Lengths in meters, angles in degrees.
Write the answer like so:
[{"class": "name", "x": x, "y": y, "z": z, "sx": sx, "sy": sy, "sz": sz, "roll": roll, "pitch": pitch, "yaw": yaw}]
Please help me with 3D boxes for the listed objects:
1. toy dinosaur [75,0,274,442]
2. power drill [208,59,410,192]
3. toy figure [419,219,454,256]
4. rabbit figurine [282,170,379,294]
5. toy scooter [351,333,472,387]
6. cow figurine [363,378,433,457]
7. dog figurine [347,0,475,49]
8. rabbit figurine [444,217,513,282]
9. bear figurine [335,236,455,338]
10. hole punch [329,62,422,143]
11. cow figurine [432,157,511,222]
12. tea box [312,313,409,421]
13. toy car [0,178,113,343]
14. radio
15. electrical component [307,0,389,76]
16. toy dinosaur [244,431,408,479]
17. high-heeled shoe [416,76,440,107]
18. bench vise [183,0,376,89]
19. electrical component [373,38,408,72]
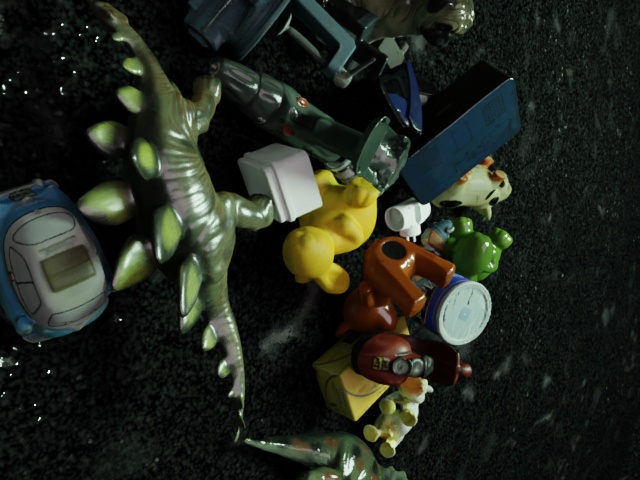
[{"class": "toy dinosaur", "x": -0.143, "y": -0.017, "z": 0.573, "sx": 0.198, "sy": 0.105, "sz": 0.470, "roll": -48, "pitch": 121, "yaw": -57}, {"class": "power drill", "x": -0.005, "y": -0.138, "z": 0.666, "sx": 0.232, "sy": 0.208, "sz": 0.086, "roll": 23, "pitch": 90, "yaw": -56}, {"class": "toy figure", "x": 0.201, "y": 0.028, "z": 0.987, "sx": 0.057, "sy": 0.064, "sz": 0.154, "roll": 29, "pitch": 77, "yaw": -33}, {"class": "rabbit figurine", "x": -0.002, "y": -0.002, "z": 0.750, "sx": 0.173, "sy": 0.122, "sz": 0.162, "roll": -49, "pitch": 153, "yaw": -52}, {"class": "toy scooter", "x": 0.145, "y": 0.185, "z": 0.812, "sx": 0.184, "sy": 0.135, "sz": 0.075, "roll": 9, "pitch": 89, "yaw": -42}, {"class": "cow figurine", "x": 0.148, "y": 0.288, "z": 0.938, "sx": 0.098, "sy": 0.068, "sz": 0.167, "roll": -16, "pitch": 136, "yaw": -59}, {"class": "dog figurine", "x": 0.104, "y": -0.342, "z": 0.749, "sx": 0.172, "sy": 0.191, "sz": 0.121, "roll": 19, "pitch": 83, "yaw": -43}, {"class": "rabbit figurine", "x": 0.271, "y": 0.031, "z": 1.001, "sx": 0.159, "sy": 0.121, "sz": 0.170, "roll": -61, "pitch": 165, "yaw": 4}, {"class": "bear figurine", "x": 0.101, "y": 0.093, "z": 0.819, "sx": 0.120, "sy": 0.132, "sz": 0.195, "roll": -32, "pitch": 148, "yaw": -38}, {"class": "hole punch", "x": 0.094, "y": -0.195, "z": 0.809, "sx": 0.092, "sy": 0.142, "sz": 0.115, "roll": -42, "pitch": 112, "yaw": -36}, {"class": "cow figurine", "x": 0.292, "y": -0.096, "z": 1.031, "sx": 0.195, "sy": 0.085, "sz": 0.127, "roll": -5, "pitch": 142, "yaw": -31}, {"class": "tea box", "x": 0.077, "y": 0.201, "z": 0.889, "sx": 0.169, "sy": 0.068, "sz": 0.098, "roll": -36, "pitch": 120, "yaw": -34}, {"class": "toy car", "x": -0.254, "y": 0.024, "z": 0.519, "sx": 0.109, "sy": 0.103, "sz": 0.161, "roll": -27, "pitch": 116, "yaw": -39}, {"class": "radio", "x": 0.218, "y": -0.171, "z": 0.891, "sx": 0.229, "sy": 0.073, "sz": 0.131, "roll": -38, "pitch": 139, "yaw": 3}, {"class": "electrical component", "x": 0.046, "y": -0.278, "z": 0.739, "sx": 0.048, "sy": 0.119, "sz": 0.074, "roll": -54, "pitch": 173, "yaw": -41}, {"class": "toy dinosaur", "x": 0.042, "y": 0.387, "z": 0.858, "sx": 0.192, "sy": 0.131, "sz": 0.404, "roll": -51, "pitch": 124, "yaw": -42}, {"class": "high-heeled shoe", "x": 0.180, "y": -0.203, "z": 0.950, "sx": 0.249, "sy": 0.086, "sz": 0.145, "roll": 2, "pitch": 126, "yaw": -27}, {"class": "bench vise", "x": -0.039, "y": -0.290, "z": 0.653, "sx": 0.240, "sy": 0.129, "sz": 0.223, "roll": 38, "pitch": 77, "yaw": -22}, {"class": "electrical component", "x": 0.112, "y": -0.302, "z": 0.879, "sx": 0.063, "sy": 0.021, "sz": 0.094, "roll": 48, "pitch": 63, "yaw": -38}]
